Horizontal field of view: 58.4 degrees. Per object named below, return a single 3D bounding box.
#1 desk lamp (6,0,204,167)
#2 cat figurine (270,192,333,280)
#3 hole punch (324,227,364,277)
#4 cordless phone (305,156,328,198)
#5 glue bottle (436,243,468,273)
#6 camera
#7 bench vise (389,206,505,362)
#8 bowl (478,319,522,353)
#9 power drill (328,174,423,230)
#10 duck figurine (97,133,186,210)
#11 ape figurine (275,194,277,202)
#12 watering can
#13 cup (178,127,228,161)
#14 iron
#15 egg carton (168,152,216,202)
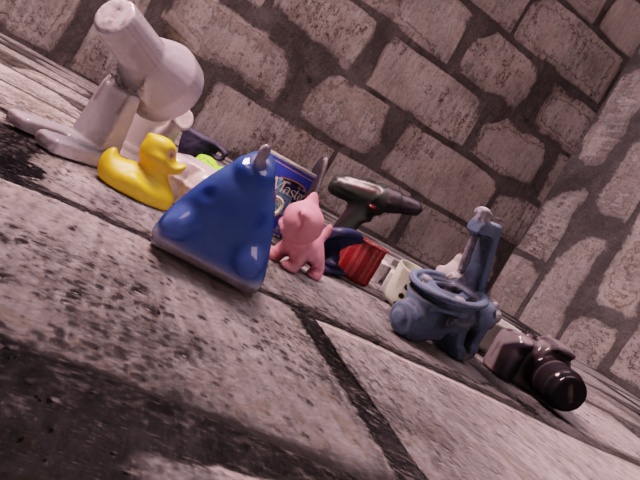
[{"bbox_3d":[-0.276,-0.207,0.791,0.117,0.213,0.204,31,6,17],"label":"desk lamp"},{"bbox_3d":[-0.020,-0.011,0.844,0.067,0.118,0.128,33,6,30],"label":"cat figurine"},{"bbox_3d":[0.009,0.004,1.013,0.100,0.091,0.109,32,6,27],"label":"hole punch"},{"bbox_3d":[-0.022,-0.098,1.283,0.094,0.185,0.147,29,5,-4],"label":"cordless phone"},{"bbox_3d":[0.209,0.077,0.952,0.037,0.173,0.077,25,7,-39],"label":"glue bottle"},{"bbox_3d":[0.369,0.212,0.946,0.143,0.101,0.136,29,5,-10],"label":"camera"},{"bbox_3d":[0.215,0.063,0.867,0.121,0.219,0.208,33,6,32],"label":"bench vise"},{"bbox_3d":[0.310,0.174,1.125,0.167,0.075,0.167,30,5,-3],"label":"bowl"},{"bbox_3d":[0.105,-0.051,1.395,0.229,0.208,0.076,30,5,3],"label":"power drill"},{"bbox_3d":[-0.223,-0.097,0.736,0.105,0.086,0.077,28,6,-23],"label":"duck figurine"},{"bbox_3d":[-0.097,-0.042,0.868,0.076,0.092,0.078,31,5,11],"label":"ape figurine"},{"bbox_3d":[-0.279,-0.220,1.001,0.172,0.194,0.101,32,6,21],"label":"watering can"},{"bbox_3d":[-0.270,-0.187,1.278,0.117,0.095,0.092,31,5,12],"label":"cup"},{"bbox_3d":[-0.087,-0.039,0.627,0.119,0.141,0.258,29,5,-7],"label":"iron"},{"bbox_3d":[-0.188,-0.081,0.861,0.107,0.069,0.150,30,5,-2],"label":"egg carton"}]
